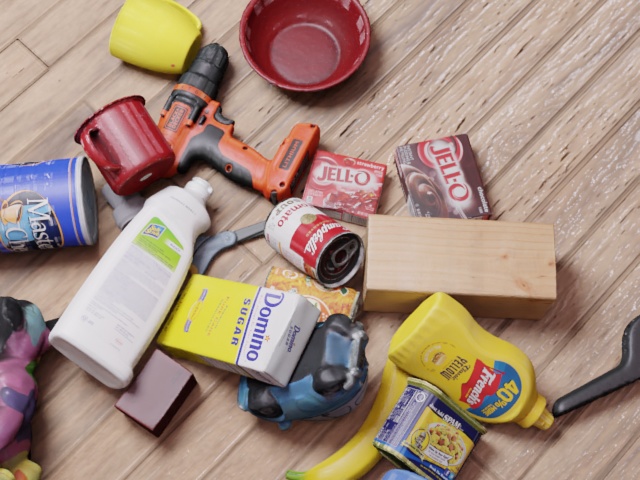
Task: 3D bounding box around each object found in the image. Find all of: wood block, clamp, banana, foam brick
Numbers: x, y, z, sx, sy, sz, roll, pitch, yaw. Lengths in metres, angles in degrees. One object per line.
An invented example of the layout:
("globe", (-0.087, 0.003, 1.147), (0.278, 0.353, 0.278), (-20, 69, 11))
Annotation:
("wood block", (0.153, 0.031, 1.201), (0.206, 0.091, 0.090), (3, 69, 0))
("clamp", (0.378, 0.155, 1.186), (0.164, 0.036, 0.210), (34, 73, 11))
("banana", (0.050, 0.203, 1.164), (0.070, 0.037, 0.197), (40, 74, 11))
("foam brick", (-0.178, 0.168, 1.167), (0.053, 0.051, 0.078), (33, 73, 10))

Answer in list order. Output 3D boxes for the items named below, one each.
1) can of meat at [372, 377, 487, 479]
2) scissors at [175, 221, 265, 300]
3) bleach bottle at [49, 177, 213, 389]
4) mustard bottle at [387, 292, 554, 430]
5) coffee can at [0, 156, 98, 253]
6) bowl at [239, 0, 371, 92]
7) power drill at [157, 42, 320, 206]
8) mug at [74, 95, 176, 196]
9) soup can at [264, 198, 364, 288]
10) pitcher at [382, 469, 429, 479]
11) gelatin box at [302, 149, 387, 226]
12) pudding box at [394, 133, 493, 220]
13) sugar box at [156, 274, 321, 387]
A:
("can of meat", (0.115, 0.210, 1.136), (0.102, 0.058, 0.084), (41, 74, -23))
("scissors", (-0.113, 0.019, 1.242), (0.201, 0.016, 0.096), (-4, 71, -2))
("bleach bottle", (-0.189, 0.035, 1.185), (0.102, 0.068, 0.250), (39, 62, -12))
("mustard bottle", (0.174, 0.145, 1.155), (0.191, 0.096, 0.058), (36, 29, -7))
("coffee can", (-0.331, -0.038, 1.214), (0.140, 0.103, 0.103), (-6, 70, -3))
("bowl", (-0.019, -0.243, 1.318), (0.162, 0.055, 0.162), (0, 70, -1))
("power drill", (-0.098, -0.133, 1.278), (0.188, 0.057, 0.184), (22, 75, 10))
("mug", (-0.221, -0.102, 1.193), (0.093, 0.117, 0.081), (-37, 81, 22))
("soup can", (-0.008, 0.001, 1.202), (0.068, 0.068, 0.102), (-42, 46, -15))
("pitcher", (0.065, 0.360, 1.058), (0.149, 0.145, 0.242), (35, 70, -4))
("gelatin box", (0.028, -0.062, 1.266), (0.089, 0.030, 0.073), (14, 70, 4))
("pudding box", (0.144, -0.065, 1.263), (0.090, 0.039, 0.113), (-12, 70, -5))
("sugar box", (-0.090, 0.094, 1.148), (0.177, 0.048, 0.093), (6, 63, 45))
